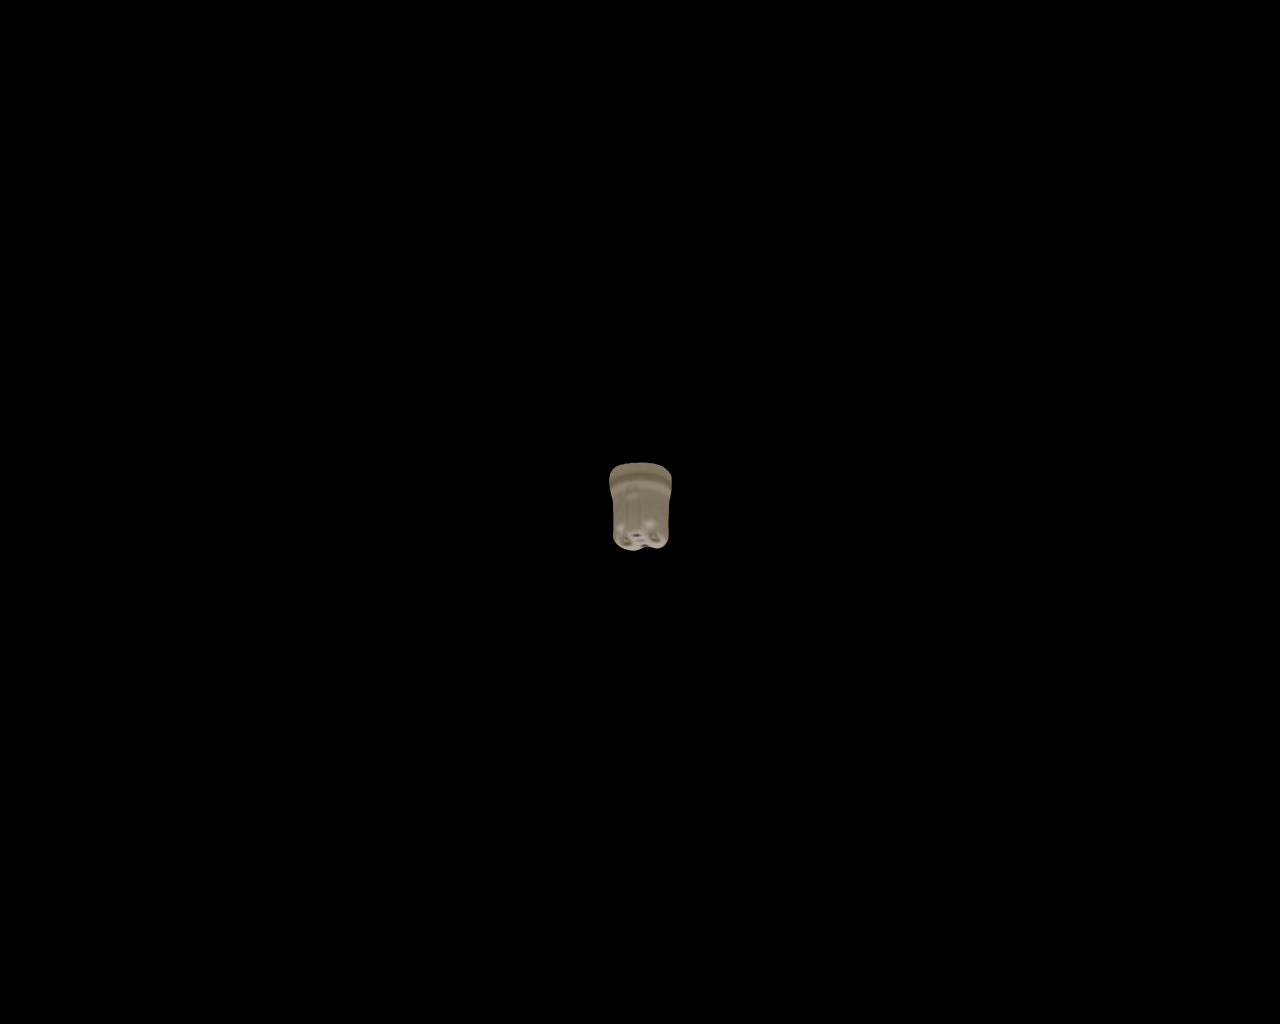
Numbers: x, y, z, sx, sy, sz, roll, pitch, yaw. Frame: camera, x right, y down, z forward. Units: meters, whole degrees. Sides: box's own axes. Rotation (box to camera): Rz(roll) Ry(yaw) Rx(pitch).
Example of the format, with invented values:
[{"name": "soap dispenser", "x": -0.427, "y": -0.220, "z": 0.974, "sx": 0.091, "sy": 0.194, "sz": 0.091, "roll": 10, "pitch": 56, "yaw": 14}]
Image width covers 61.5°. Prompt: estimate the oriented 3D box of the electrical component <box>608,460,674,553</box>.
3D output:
[{"name": "electrical component", "x": 0.001, "y": -0.003, "z": 0.650, "sx": 0.040, "sy": 0.046, "sz": 0.040, "roll": 0, "pitch": -23, "yaw": 0}]
